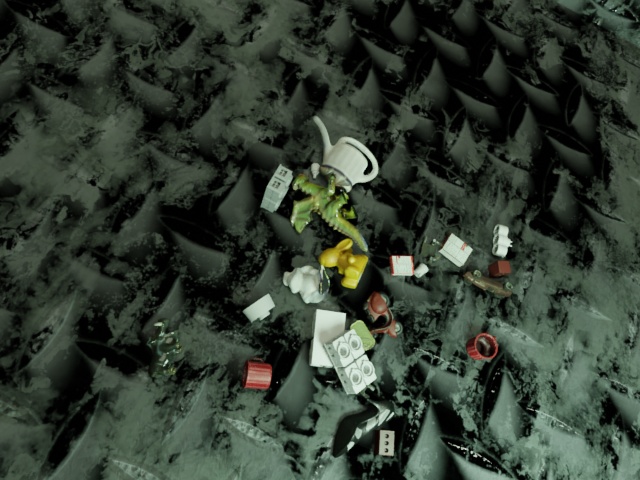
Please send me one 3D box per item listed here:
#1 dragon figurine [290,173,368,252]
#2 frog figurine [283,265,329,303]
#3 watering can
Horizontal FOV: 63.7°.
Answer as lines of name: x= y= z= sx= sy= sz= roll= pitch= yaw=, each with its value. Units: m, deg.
dragon figurine: x=0.006 y=-0.099 z=1.963 sx=0.242 sy=0.120 sz=0.417 roll=-24 pitch=66 yaw=10
frog figurine: x=-0.052 y=0.161 z=1.868 sx=0.159 sy=0.122 sz=0.139 roll=-9 pitch=77 yaw=21
watering can: x=0.070 y=-0.336 z=2.076 sx=0.347 sy=0.102 sz=0.228 roll=35 pitch=66 yaw=-2
